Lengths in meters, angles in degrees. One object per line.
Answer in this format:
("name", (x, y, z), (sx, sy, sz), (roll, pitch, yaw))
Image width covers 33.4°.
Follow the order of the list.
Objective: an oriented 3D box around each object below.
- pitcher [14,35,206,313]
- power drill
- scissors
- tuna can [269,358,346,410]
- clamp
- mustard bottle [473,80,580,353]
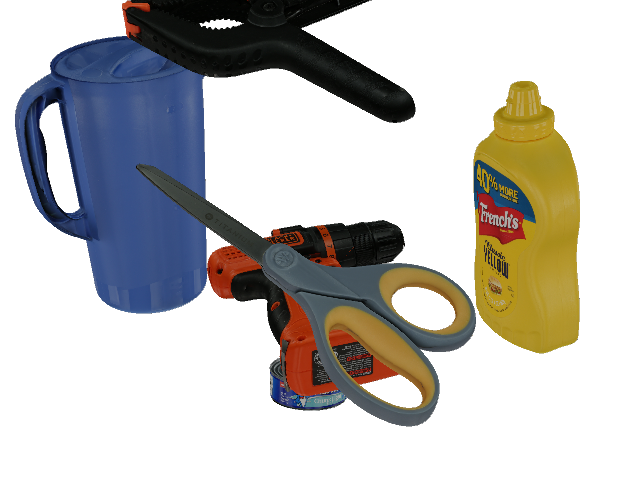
("pitcher", (-0.175, -0.056, 0.978), (0.149, 0.243, 0.145), (3, 28, 9))
("power drill", (0.011, 0.048, 0.909), (0.184, 0.057, 0.188), (-13, 31, -14))
("scissors", (0.000, 0.009, 0.556), (0.096, 0.202, 0.016), (-30, -24, -28))
("tuna can", (-0.013, 0.153, 1.151), (0.086, 0.034, 0.086), (1, 14, -1))
("clamp", (-0.030, -0.139, 0.725), (0.210, 0.164, 0.036), (-2, -41, -2))
("mustard bottle", (0.146, -0.021, 0.763), (0.058, 0.192, 0.096), (-15, 29, -17))
